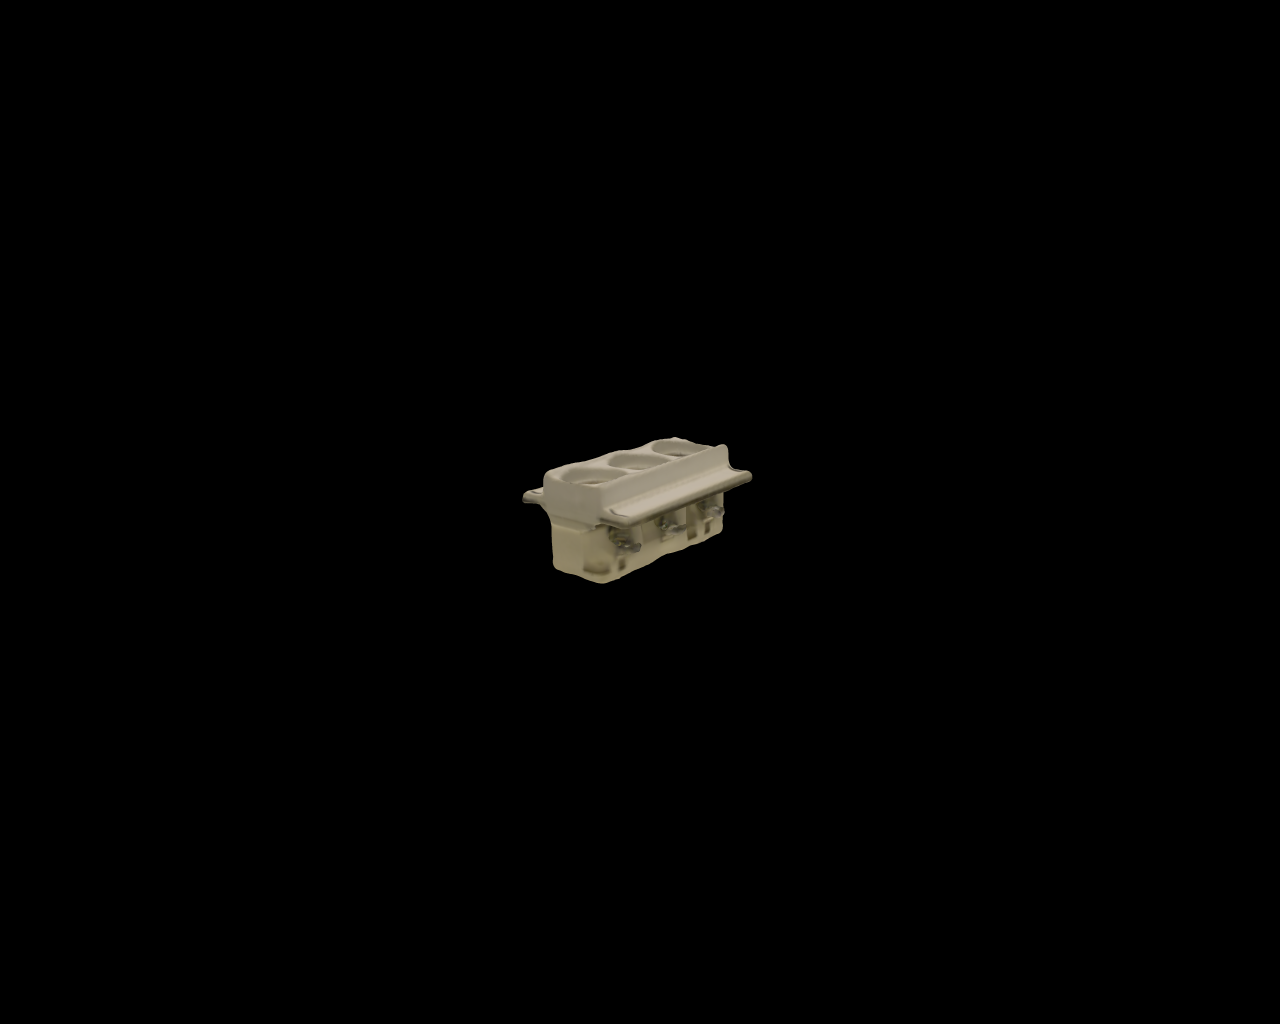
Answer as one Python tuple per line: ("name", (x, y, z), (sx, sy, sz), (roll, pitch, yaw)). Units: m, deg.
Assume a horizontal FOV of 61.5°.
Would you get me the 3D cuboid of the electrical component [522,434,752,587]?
("electrical component", (0.001, -0.003, 0.650), (0.079, 0.063, 0.121), (14, 22, 38))
